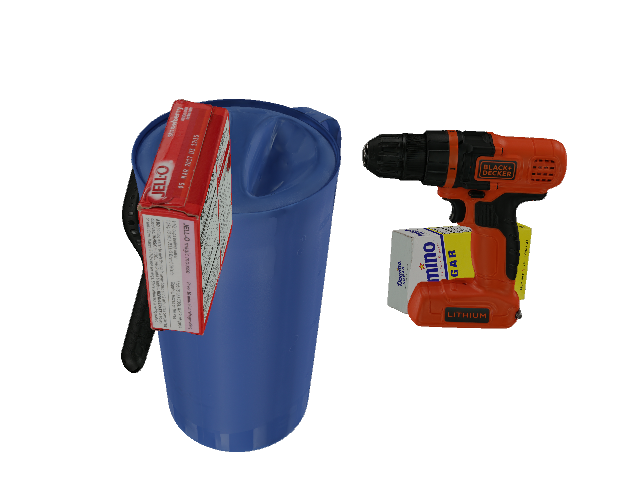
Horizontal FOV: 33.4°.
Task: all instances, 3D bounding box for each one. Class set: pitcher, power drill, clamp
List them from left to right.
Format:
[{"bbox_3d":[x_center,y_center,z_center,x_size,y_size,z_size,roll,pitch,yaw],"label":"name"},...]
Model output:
[{"bbox_3d":[-0.131,0.009,1.019,0.036,0.210,0.164,-7,0,44],"label":"clamp"},{"bbox_3d":[-0.051,0.027,0.757,0.149,0.243,0.145,-4,40,-9],"label":"pitcher"},{"bbox_3d":[0.125,-0.011,0.987,0.184,0.188,0.057,3,26,-1],"label":"power drill"}]

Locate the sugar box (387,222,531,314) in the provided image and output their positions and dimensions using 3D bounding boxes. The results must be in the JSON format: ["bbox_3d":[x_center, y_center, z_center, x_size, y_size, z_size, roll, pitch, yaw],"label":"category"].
[{"bbox_3d":[0.164,0.030,1.247,0.175,0.093,0.048,-6,16,-32],"label":"sugar box"}]

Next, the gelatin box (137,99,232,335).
[{"bbox_3d":[-0.064,-0.010,0.511,0.030,0.073,0.089,7,-42,3],"label":"gelatin box"}]
